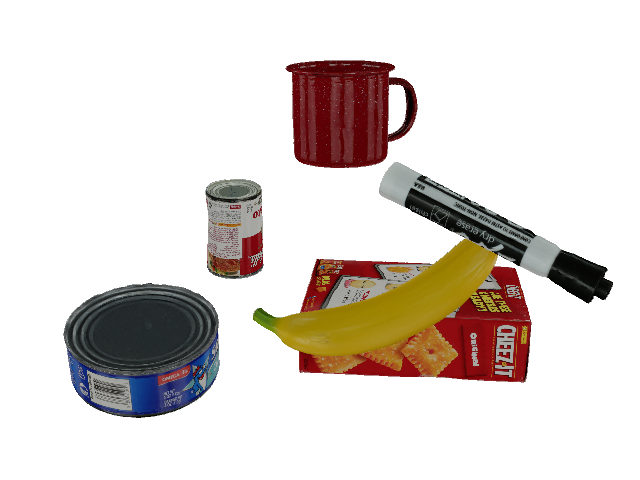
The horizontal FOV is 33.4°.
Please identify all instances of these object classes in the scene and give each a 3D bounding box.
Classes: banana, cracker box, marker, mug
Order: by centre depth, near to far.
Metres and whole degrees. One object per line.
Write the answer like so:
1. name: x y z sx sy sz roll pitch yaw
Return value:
1. marker: 0.084 -0.004 0.516 0.121 0.020 0.020 29 9 18
2. banana: 0.052 0.042 0.777 0.197 0.070 0.037 -18 -35 -9
3. mug: 0.028 -0.110 0.919 0.117 0.081 0.093 -7 17 -21
4. cracker box: 0.092 0.078 1.060 0.214 0.072 0.164 3 17 5

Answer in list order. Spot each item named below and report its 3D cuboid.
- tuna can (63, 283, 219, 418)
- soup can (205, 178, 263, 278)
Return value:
1. tuna can: -0.100 0.061 0.603 0.086 0.034 0.086 0 31 0
2. soup can: -0.102 -0.015 1.268 0.068 0.102 0.068 0 25 0
